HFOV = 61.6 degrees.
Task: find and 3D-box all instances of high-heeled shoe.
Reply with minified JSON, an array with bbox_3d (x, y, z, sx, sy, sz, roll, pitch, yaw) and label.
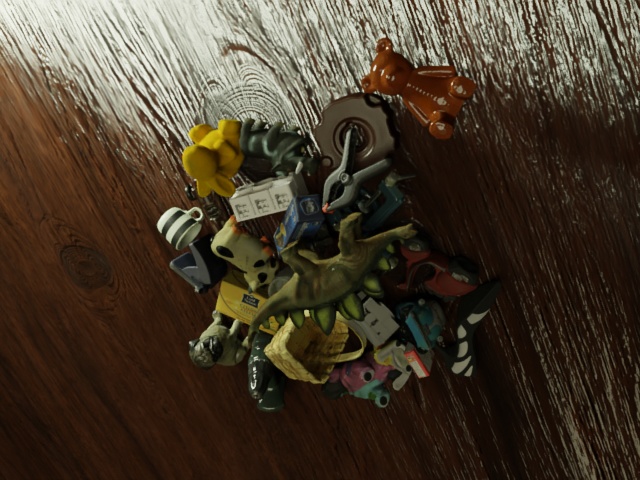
[{"bbox_3d":[0.353,0.205,1.183,0.145,0.086,0.248,34,121,-8],"label":"high-heeled shoe"}]

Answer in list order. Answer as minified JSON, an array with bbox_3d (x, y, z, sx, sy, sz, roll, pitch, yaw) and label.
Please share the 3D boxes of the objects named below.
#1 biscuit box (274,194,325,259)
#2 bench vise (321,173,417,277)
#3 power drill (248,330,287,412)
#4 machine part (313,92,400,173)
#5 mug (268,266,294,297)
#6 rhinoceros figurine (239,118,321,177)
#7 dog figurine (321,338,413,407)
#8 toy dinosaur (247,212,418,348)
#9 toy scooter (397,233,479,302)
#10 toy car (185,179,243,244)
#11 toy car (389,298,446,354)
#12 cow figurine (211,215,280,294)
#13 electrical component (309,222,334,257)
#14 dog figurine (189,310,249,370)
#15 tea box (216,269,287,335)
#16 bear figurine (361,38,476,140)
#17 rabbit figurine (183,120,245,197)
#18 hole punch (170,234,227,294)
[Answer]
[{"bbox_3d":[-0.047,-0.025,1.153,0.063,0.059,0.202,-5,157,-19],"label":"biscuit box"},{"bbox_3d":[0.105,-0.043,1.111,0.224,0.129,0.240,55,139,12],"label":"bench vise"},{"bbox_3d":[-0.136,0.339,1.335,0.086,0.232,0.207,-7,130,7],"label":"power drill"},{"bbox_3d":[0.074,-0.211,1.093,0.180,0.056,0.179,7,115,15],"label":"machine part"},{"bbox_3d":[-0.054,0.098,1.250,0.110,0.107,0.080,-6,114,16],"label":"mug"},{"bbox_3d":[-0.086,-0.190,1.120,0.191,0.073,0.112,21,100,21],"label":"rhinoceros figurine"},{"bbox_3d":[0.099,0.315,1.308,0.108,0.191,0.219,55,152,-14],"label":"dog figurine"},{"bbox_3d":[0.000,0.087,1.077,0.471,0.105,0.198,-27,90,31],"label":"toy dinosaur"},{"bbox_3d":[0.240,0.077,1.159,0.184,0.075,0.135,31,119,6],"label":"toy scooter"},{"bbox_3d":[-0.243,-0.060,1.264,0.089,0.053,0.202,-19,106,9],"label":"toy car"},{"bbox_3d":[0.224,0.177,1.189,0.103,0.162,0.109,-27,94,-10],"label":"toy car"},{"bbox_3d":[-0.166,0.044,1.250,0.127,0.086,0.194,-43,124,16],"label":"cow figurine"},{"bbox_3d":[-0.003,-0.004,1.189,0.045,0.102,0.078,-29,108,-12],"label":"electrical component"},{"bbox_3d":[-0.260,0.289,1.360,0.121,0.190,0.172,-7,113,21],"label":"dog figurine"},{"bbox_3d":[-0.164,0.154,1.335,0.170,0.068,0.098,21,119,10],"label":"tea box"},{"bbox_3d":[0.173,-0.284,0.987,0.196,0.132,0.120,27,115,-2],"label":"bear figurine"},{"bbox_3d":[-0.239,-0.170,1.151,0.122,0.173,0.162,2,110,14],"label":"rabbit figurine"},{"bbox_3d":[-0.278,0.054,1.296,0.116,0.142,0.092,42,106,-1],"label":"hole punch"}]
